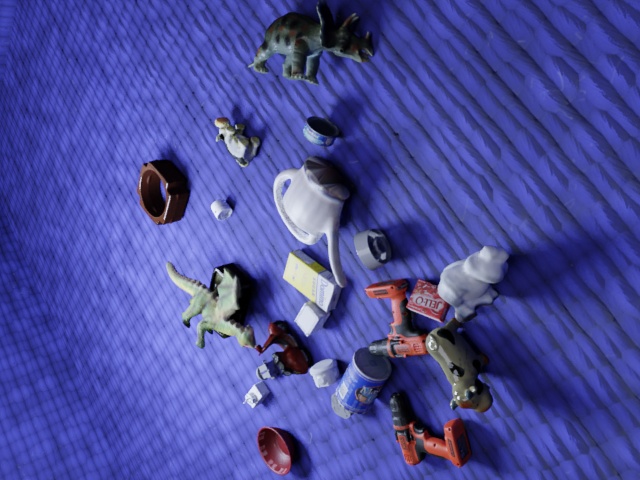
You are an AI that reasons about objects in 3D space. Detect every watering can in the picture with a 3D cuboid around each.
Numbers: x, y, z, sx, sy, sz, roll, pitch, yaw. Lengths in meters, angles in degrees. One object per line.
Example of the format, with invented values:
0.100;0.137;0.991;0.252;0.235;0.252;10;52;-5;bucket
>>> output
0.004;-0.066;1.315;0.105;0.352;0.220;-15;-32;-46;watering can

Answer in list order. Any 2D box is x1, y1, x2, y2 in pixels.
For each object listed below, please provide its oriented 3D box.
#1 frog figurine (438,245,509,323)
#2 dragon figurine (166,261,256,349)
0.307;0.066;1.036;0.138;0.155;0.125;-13;39;-11;frog figurine
-0.333;0.181;1.626;0.240;0.414;0.122;-39;-15;22;dragon figurine
